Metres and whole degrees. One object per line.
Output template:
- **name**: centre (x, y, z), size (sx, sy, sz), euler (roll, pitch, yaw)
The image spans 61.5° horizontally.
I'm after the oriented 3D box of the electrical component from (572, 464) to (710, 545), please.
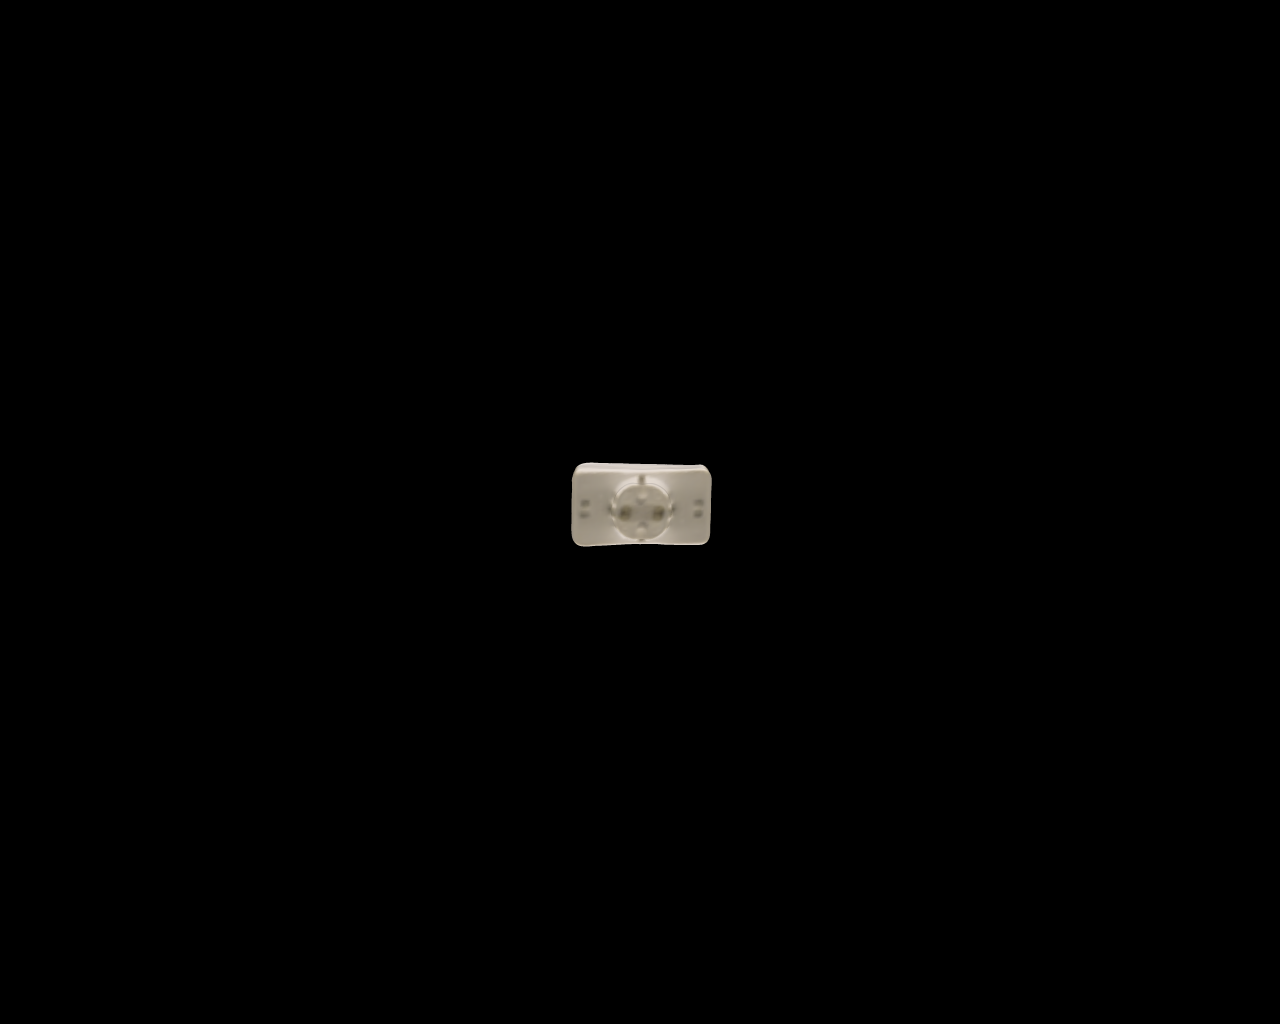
- **electrical component**: centre (0.001, -0.003, 0.650), size (0.083, 0.047, 0.076), euler (0, 8, 0)
